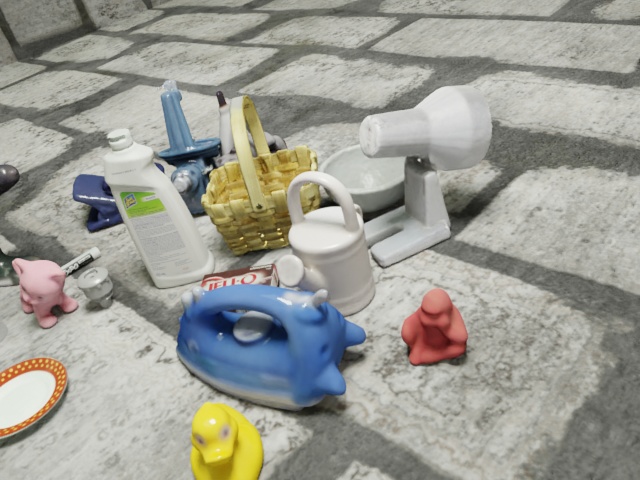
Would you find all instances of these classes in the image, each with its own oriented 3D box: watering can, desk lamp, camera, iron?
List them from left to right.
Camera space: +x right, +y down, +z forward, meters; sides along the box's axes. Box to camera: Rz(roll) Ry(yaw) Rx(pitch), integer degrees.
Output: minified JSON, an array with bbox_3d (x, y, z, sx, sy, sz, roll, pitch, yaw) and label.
[{"bbox_3d":[-0.085,0.104,0.679,0.257,0.142,0.119,3,38,22],"label":"iron"},{"bbox_3d":[-0.105,-0.135,1.058,0.143,0.101,0.136,-29,37,-21],"label":"camera"},{"bbox_3d":[0.009,0.003,0.743,0.100,0.194,0.173,-4,36,13],"label":"watering can"},{"bbox_3d":[0.141,-0.100,0.827,0.203,0.214,0.117,-25,36,-16],"label":"desk lamp"}]

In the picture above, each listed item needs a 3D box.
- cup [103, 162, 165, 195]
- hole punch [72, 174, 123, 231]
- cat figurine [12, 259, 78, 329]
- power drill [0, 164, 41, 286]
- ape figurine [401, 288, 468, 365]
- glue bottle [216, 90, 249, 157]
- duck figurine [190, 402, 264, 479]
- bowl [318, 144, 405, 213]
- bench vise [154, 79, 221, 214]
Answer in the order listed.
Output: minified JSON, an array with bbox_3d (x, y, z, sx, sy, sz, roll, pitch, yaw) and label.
[{"bbox_3d":[-0.333,-0.082,1.063,0.117,0.095,0.091,-12,35,2],"label":"cup"},{"bbox_3d":[-0.410,-0.086,1.098,0.101,0.091,0.108,-18,35,-6],"label":"hole punch"},{"bbox_3d":[-0.426,0.065,0.868,0.127,0.118,0.067,19,46,38],"label":"cat figurine"},{"bbox_3d":[-0.563,-0.023,0.958,0.229,0.209,0.075,-6,35,10],"label":"power drill"},{"bbox_3d":[0.134,0.095,0.662,0.077,0.092,0.076,21,47,39],"label":"ape figurine"},{"bbox_3d":[-0.171,-0.210,1.121,0.037,0.173,0.078,21,47,39],"label":"glue bottle"},{"bbox_3d":[-0.105,0.204,0.594,0.077,0.086,0.104,-17,35,-5],"label":"duck figurine"},{"bbox_3d":[0.083,-0.095,0.961,0.167,0.075,0.167,-9,35,7],"label":"bowl"},{"bbox_3d":[-0.237,-0.171,1.047,0.121,0.220,0.206,-21,35,-11],"label":"bench vise"}]
